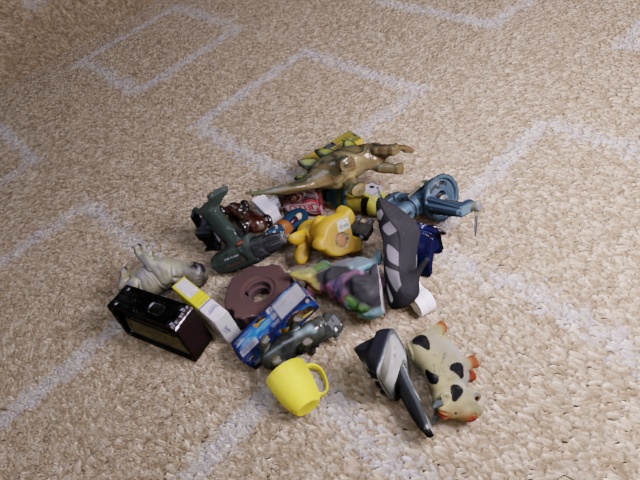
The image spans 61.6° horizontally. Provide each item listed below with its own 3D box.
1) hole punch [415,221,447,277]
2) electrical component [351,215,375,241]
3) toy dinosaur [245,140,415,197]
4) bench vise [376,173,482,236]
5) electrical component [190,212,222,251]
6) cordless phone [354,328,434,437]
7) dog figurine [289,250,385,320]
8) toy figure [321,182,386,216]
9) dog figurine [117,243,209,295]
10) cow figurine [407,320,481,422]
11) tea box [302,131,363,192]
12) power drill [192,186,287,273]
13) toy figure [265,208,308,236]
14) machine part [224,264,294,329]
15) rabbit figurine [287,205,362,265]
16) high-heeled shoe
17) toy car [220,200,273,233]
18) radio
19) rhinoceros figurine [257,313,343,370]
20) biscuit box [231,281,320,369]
[{"bbox_3d":[0.217,0.017,1.245,0.142,0.115,0.092,18,63,30],"label":"hole punch"},{"bbox_3d":[0.101,-0.025,1.377,0.063,0.021,0.094,13,54,27],"label":"electrical component"},{"bbox_3d":[0.045,-0.179,1.371,0.471,0.104,0.199,-20,24,-26],"label":"toy dinosaur"},{"bbox_3d":[0.275,-0.087,1.302,0.224,0.128,0.241,-22,23,-31],"label":"bench vise"},{"bbox_3d":[-0.300,-0.034,1.438,0.048,0.119,0.075,-3,45,15],"label":"electrical component"},{"bbox_3d":[0.149,0.270,0.998,0.089,0.146,0.184,-29,43,0],"label":"cordless phone"},{"bbox_3d":[0.038,0.107,1.211,0.219,0.108,0.192,-8,32,15],"label":"dog figurine"},{"bbox_3d":[0.093,-0.113,1.424,0.180,0.089,0.082,7,46,32],"label":"toy figure"},{"bbox_3d":[-0.394,0.112,1.355,0.191,0.121,0.172,22,90,12],"label":"dog figurine"},{"bbox_3d":[0.237,0.260,1.027,0.127,0.085,0.195,-23,48,-14],"label":"cow figurine"},{"bbox_3d":[0.045,-0.224,1.529,0.170,0.098,0.068,-33,47,-12],"label":"tea box"},{"bbox_3d":[-0.208,-0.029,1.331,0.232,0.207,0.086,-33,6,33],"label":"power drill"},{"bbox_3d":[-0.085,-0.036,1.393,0.058,0.064,0.154,28,39,17],"label":"toy figure"},{"bbox_3d":[-0.142,0.133,1.278,0.179,0.056,0.179,-9,45,9],"label":"machine part"},{"bbox_3d":[-0.003,-0.004,1.336,0.162,0.121,0.173,-33,26,-24],"label":"rabbit figurine"},{"bbox_3d":[0.158,0.028,1.185,0.086,0.145,0.249,10,37,-32],"label":"high-heeled shoe"},{"bbox_3d":[-0.206,-0.068,1.455,0.089,0.053,0.202,-18,31,-27],"label":"toy car"},{"bbox_3d":[-0.372,0.188,1.242,0.230,0.130,0.073,12,51,26],"label":"radio"},{"bbox_3d":[-0.038,0.214,1.134,0.190,0.112,0.073,-28,58,-13],"label":"rhinoceros figurine"},{"bbox_3d":[-0.098,0.187,1.177,0.202,0.062,0.059,-44,47,-2],"label":"biscuit box"}]
